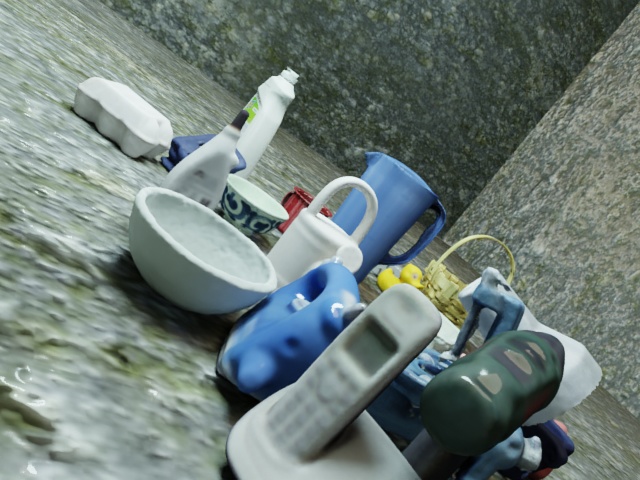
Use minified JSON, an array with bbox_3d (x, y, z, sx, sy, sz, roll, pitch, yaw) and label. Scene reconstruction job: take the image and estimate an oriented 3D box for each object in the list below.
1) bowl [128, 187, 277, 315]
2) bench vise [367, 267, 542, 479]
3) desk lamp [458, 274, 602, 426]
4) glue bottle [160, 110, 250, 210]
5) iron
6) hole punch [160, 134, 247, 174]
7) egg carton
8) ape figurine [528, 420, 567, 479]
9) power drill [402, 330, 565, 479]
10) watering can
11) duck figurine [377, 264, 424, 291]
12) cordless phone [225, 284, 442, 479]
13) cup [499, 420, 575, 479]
[{"bbox_3d":[-0.130,0.024,0.586,0.168,0.074,0.167,36,12,-8],"label":"bowl"},{"bbox_3d":[0.164,0.150,0.625,0.208,0.219,0.121,35,12,-14],"label":"bench vise"},{"bbox_3d":[0.194,0.159,0.698,0.203,0.213,0.118,39,11,6],"label":"desk lamp"},{"bbox_3d":[-0.148,-0.104,0.780,0.078,0.173,0.037,30,14,-34],"label":"glue bottle"},{"bbox_3d":[-0.010,0.076,0.579,0.119,0.141,0.258,36,12,-12],"label":"iron"},{"bbox_3d":[-0.192,-0.131,0.956,0.108,0.091,0.101,44,13,27],"label":"hole punch"},{"bbox_3d":[-0.305,-0.191,0.899,0.150,0.069,0.107,39,11,3],"label":"egg carton"},{"bbox_3d":[0.323,0.301,0.842,0.076,0.092,0.078,39,11,3],"label":"ape figurine"},{"bbox_3d":[0.113,0.158,0.471,0.075,0.208,0.230,43,13,25],"label":"power drill"},{"bbox_3d":[0.009,0.004,0.785,0.101,0.194,0.172,25,17,-47],"label":"watering can"},{"bbox_3d":[0.181,0.090,1.243,0.078,0.086,0.104,23,18,-51],"label":"duck figurine"},{"bbox_3d":[0.035,0.132,0.393,0.147,0.185,0.094,45,13,30],"label":"cordless phone"},{"bbox_3d":[0.280,0.285,0.768,0.092,0.095,0.117,36,12,-9],"label":"cup"}]
